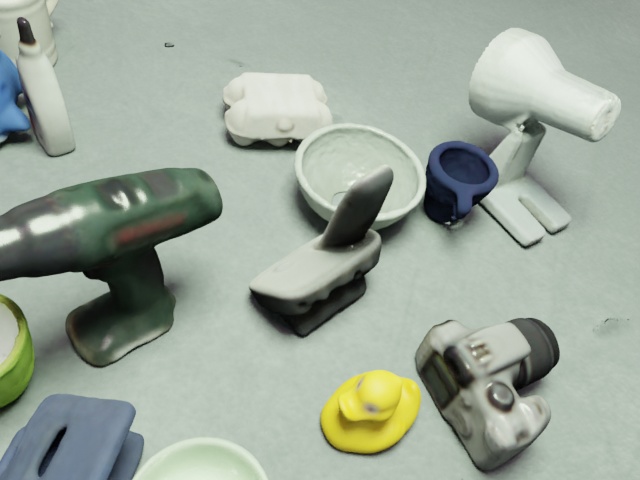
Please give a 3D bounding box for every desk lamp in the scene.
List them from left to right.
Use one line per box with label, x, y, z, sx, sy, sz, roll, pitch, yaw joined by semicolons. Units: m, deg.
desk lamp;0.279;-0.139;0.753;0.118;0.213;0.203;-24;61;-27

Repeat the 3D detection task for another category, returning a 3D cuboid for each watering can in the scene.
watering can;-0.416;-0.315;0.744;0.101;0.194;0.173;16;51;0

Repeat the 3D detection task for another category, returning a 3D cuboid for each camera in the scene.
camera;0.193;0.137;0.592;0.137;0.101;0.143;-16;58;-23

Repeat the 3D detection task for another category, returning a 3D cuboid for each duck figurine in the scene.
duck figurine;0.056;0.156;0.556;0.105;0.086;0.077;-13;57;-22

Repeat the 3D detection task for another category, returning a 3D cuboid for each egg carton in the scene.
egg carton;-0.059;-0.180;0.800;0.150;0.069;0.107;-3;53;-15

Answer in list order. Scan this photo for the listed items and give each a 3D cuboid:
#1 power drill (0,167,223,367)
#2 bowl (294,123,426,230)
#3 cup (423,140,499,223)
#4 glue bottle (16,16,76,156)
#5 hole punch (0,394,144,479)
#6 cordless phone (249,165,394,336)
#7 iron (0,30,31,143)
power drill;-0.195;0.027;0.520;0.230;0.208;0.075;-31;64;-31
bowl;0.046;-0.069;0.735;0.167;0.075;0.167;6;52;-8
cup;0.172;-0.057;0.741;0.091;0.095;0.118;11;51;-4
glue bottle;-0.331;-0.184;0.675;0.037;0.173;0.078;-28;63;-29
hole punch;-0.210;0.184;0.470;0.101;0.091;0.109;16;51;0
cordless phone;0.006;0.002;0.600;0.094;0.185;0.148;41;55;19
iron;-0.481;-0.191;0.667;0.259;0.141;0.118;-2;53;-14
